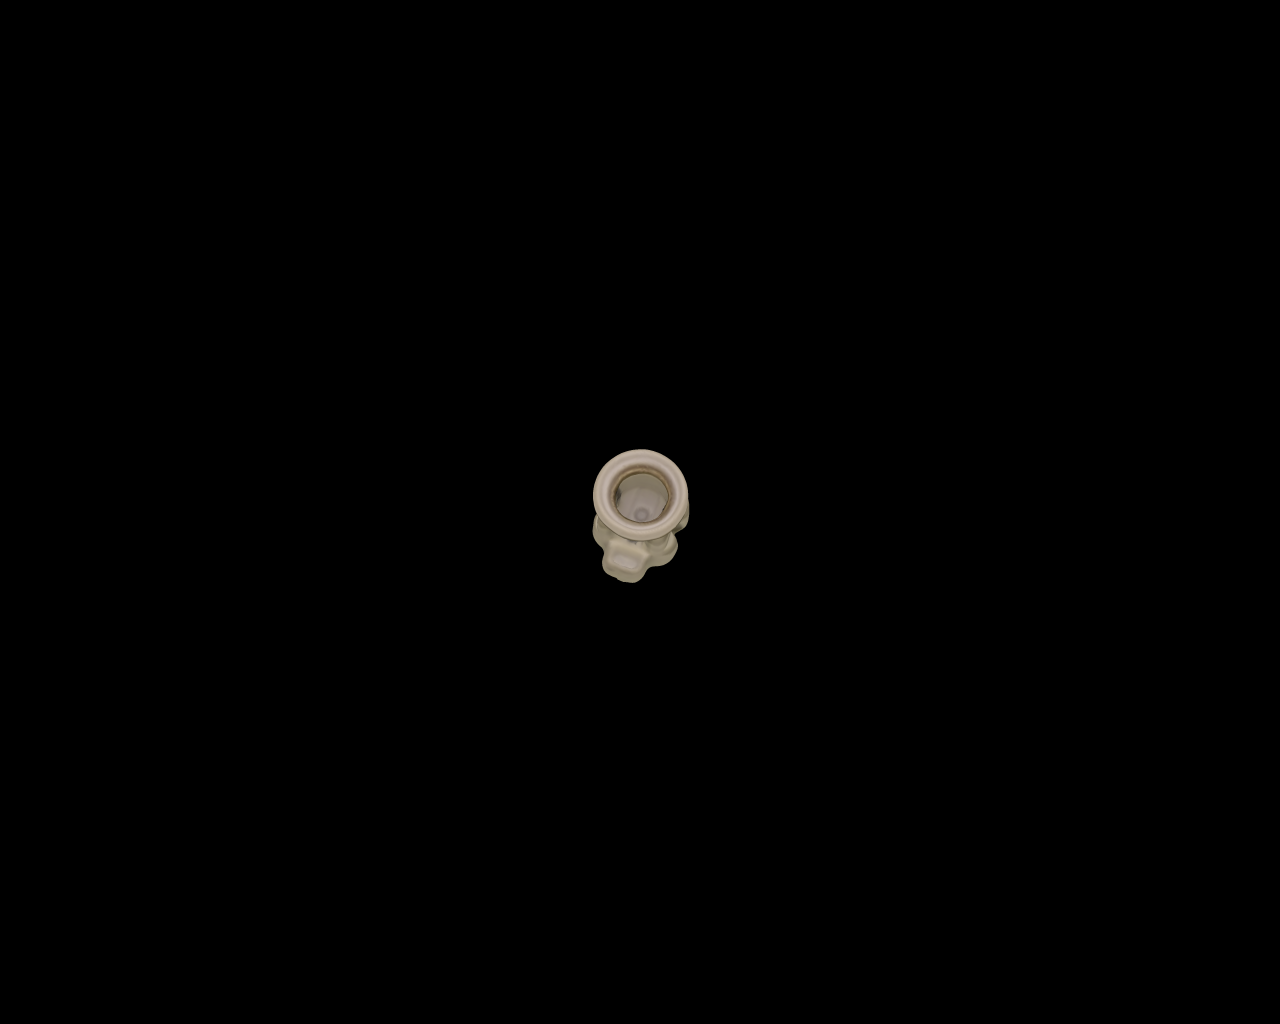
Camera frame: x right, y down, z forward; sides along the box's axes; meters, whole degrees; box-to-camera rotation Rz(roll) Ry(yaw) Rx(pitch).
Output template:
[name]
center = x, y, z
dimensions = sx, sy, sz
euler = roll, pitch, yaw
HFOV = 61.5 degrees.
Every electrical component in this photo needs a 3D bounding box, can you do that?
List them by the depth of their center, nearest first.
[electrical component]
center = 0.001, -0.003, 0.650
dimensions = 0.058, 0.078, 0.057
euler = 19, -19, 7
